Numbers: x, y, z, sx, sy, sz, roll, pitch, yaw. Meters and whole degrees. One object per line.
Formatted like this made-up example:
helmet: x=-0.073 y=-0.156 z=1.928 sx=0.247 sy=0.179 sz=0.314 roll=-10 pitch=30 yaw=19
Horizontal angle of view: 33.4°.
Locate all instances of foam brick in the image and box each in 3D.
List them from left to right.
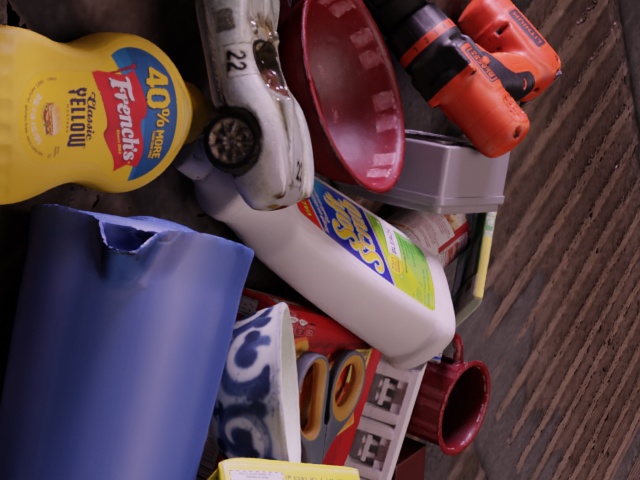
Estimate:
foam brick: x=0.065 y=0.232 z=1.025 sx=0.052 sy=0.051 sz=0.078 roll=-20 pitch=118 yaw=-48

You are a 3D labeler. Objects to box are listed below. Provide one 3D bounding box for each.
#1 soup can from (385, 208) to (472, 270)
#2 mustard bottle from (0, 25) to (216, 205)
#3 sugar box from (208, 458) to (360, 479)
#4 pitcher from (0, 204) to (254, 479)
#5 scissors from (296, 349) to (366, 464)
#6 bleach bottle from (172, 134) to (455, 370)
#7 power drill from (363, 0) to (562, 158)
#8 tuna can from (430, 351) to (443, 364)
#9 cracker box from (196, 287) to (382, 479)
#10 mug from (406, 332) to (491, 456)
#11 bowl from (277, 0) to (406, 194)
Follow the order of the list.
soup can: x=0.079 y=0.007 z=0.943 sx=0.102 sy=0.069 sz=0.068 roll=-36 pitch=130 yaw=-41
mustard bottle: x=-0.133 y=-0.075 z=0.632 sx=0.191 sy=0.058 sz=0.096 roll=-10 pitch=106 yaw=-52
sugar box: x=-0.053 y=0.199 z=0.676 sx=0.093 sy=0.048 sz=0.176 roll=11 pitch=136 yaw=-26
pitcher: x=-0.126 y=0.107 z=0.633 sx=0.149 sy=0.145 sz=0.243 roll=18 pitch=81 yaw=-48
scissors: x=0.003 y=0.168 z=0.822 sx=0.096 sy=0.016 sz=0.202 roll=-29 pitch=127 yaw=-44
bleach bottle: x=-0.005 y=0.001 z=0.780 sx=0.250 sy=0.068 sz=0.102 roll=33 pitch=35 yaw=-36
power drill: x=0.123 y=-0.163 z=0.897 sx=0.184 sy=0.057 sz=0.187 roll=52 pitch=34 yaw=3
tuna can: x=0.069 y=0.081 z=0.942 sx=0.086 sy=0.086 sz=0.034 roll=17 pitch=87 yaw=-55
cracker box: x=-0.041 y=0.152 z=0.832 sx=0.164 sy=0.072 sz=0.214 roll=20 pitch=88 yaw=-54
mug: x=0.106 y=0.137 z=1.017 sx=0.093 sy=0.082 sz=0.117 roll=-15 pitch=115 yaw=-50
bowl: x=0.005 y=-0.107 z=0.780 sx=0.162 sy=0.055 sz=0.162 roll=38 pitch=46 yaw=-52
